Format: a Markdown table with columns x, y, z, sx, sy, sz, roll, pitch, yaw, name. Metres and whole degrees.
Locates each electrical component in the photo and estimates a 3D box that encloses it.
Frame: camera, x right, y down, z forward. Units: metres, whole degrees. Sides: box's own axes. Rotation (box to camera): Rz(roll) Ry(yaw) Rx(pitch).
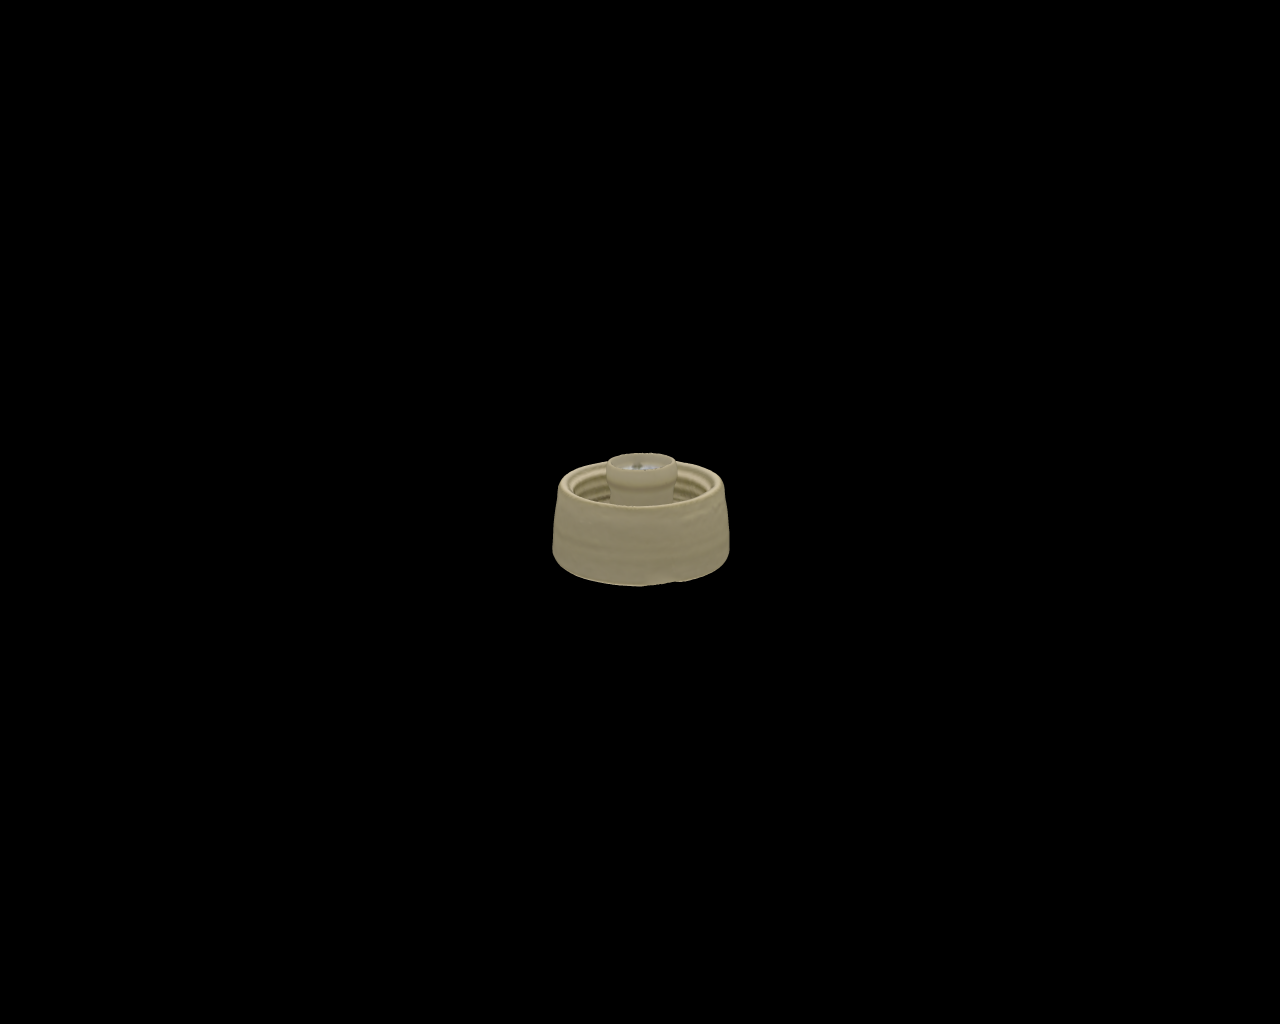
| x | y | z | sx | sy | sz | roll | pitch | yaw | name |
| --- | --- | --- | --- | --- | --- | --- | --- | --- | --- |
| 0.001 | -0.003 | 0.650 | 0.108 | 0.060 | 0.108 | 0 | 18 | 0 | electrical component |
